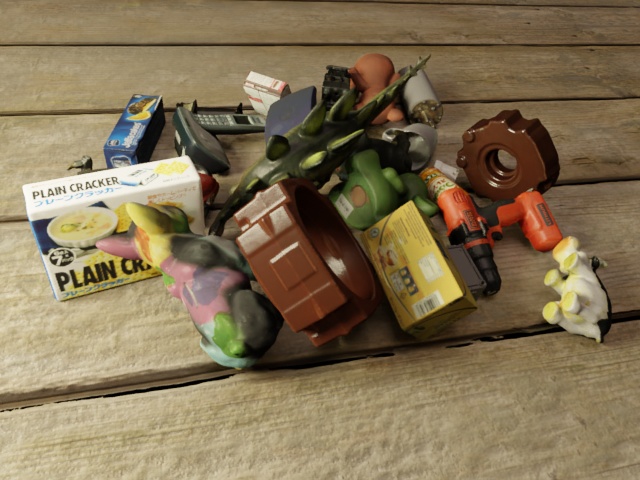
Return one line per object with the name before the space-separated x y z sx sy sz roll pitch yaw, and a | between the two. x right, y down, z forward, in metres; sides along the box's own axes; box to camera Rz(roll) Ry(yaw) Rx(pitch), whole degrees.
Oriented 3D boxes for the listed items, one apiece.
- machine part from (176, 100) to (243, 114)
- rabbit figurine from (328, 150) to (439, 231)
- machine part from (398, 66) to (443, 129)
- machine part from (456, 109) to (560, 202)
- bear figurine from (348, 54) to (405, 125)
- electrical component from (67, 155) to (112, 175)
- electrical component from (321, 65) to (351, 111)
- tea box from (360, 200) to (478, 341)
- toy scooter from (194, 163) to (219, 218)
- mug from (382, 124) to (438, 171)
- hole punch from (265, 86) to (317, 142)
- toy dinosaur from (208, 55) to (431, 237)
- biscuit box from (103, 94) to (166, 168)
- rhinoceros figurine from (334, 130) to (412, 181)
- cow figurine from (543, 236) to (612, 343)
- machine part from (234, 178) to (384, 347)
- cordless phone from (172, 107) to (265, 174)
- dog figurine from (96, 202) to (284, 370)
machine part | -0.229 -0.262 1.112 0.139 0.039 0.084 -2 35 -8
rabbit figurine | 0.129 -0.075 0.902 0.170 0.121 0.159 -13 48 -40
machine part | 0.221 -0.324 1.213 0.079 0.079 0.243 1 43 -7
machine part | 0.331 -0.141 0.956 0.180 0.179 0.056 35 53 27
bear figurine | 0.121 -0.308 1.176 0.120 0.131 0.196 2 60 -5
electrical component | -0.380 -0.099 0.901 0.078 0.045 0.102 -9 45 -15
electrical component | 0.029 -0.281 1.110 0.058 0.114 0.134 6 40 2
tea box | 0.135 0.041 0.754 0.098 0.068 0.170 -33 52 19
toy scooter | -0.251 -0.057 0.854 0.184 0.075 0.135 -3 49 -13
mug | 0.184 -0.194 1.071 0.110 0.080 0.107 21 33 21
hole punch | -0.046 -0.220 1.017 0.142 0.092 0.116 -13 31 26
toy dinosaur | -0.002 -0.148 0.856 0.471 0.198 0.105 -44 95 -22
biscuit box | -0.342 -0.198 1.004 0.059 0.062 0.203 3 42 -3
rhinoceros figurine | 0.075 -0.152 0.992 0.190 0.073 0.112 4 78 3
cow figurine | 0.396 0.069 0.806 0.098 0.068 0.167 30 49 -5
machine part | -0.011 0.024 0.696 0.201 0.087 0.201 57 18 3
cordless phone | -0.174 -0.188 1.006 0.184 0.088 0.147 -9 44 -24
dog figurine | -0.160 0.044 0.661 0.219 0.108 0.192 30 30 -28
